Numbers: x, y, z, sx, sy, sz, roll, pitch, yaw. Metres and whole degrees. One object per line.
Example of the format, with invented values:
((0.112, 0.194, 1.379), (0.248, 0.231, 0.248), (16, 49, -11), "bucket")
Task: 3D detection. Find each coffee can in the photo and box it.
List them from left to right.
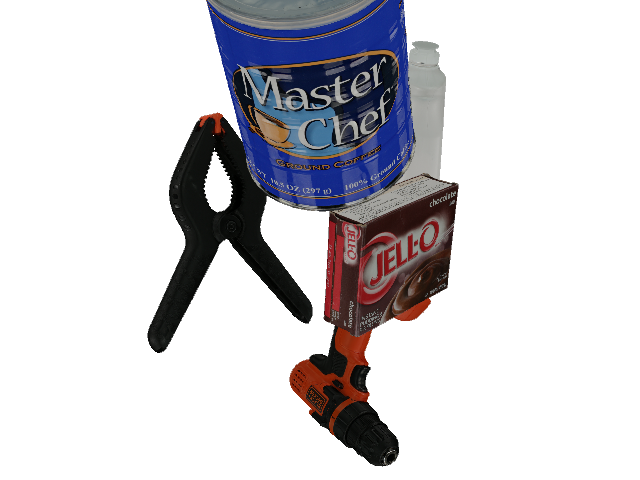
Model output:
((-0.003, -0.100, 0.582), (0.103, 0.102, 0.140), (0, -39, 9), "coffee can")

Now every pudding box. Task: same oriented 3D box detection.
((0.052, 0.008, 0.786), (0.039, 0.090, 0.113), (24, 33, 34), "pudding box")

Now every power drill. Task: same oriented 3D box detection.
((0.050, 0.131, 1.175), (0.057, 0.188, 0.185), (13, 16, -41), "power drill")

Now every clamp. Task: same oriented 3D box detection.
((-0.079, -0.008, 0.964), (0.164, 0.210, 0.036), (-1, 1, -33), "clamp")

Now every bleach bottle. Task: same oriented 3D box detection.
((0.099, -0.085, 1.145), (0.068, 0.251, 0.102), (1, 26, -8), "bleach bottle")
